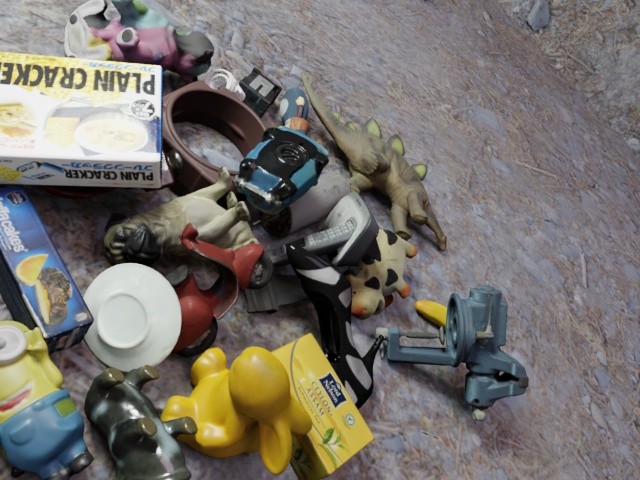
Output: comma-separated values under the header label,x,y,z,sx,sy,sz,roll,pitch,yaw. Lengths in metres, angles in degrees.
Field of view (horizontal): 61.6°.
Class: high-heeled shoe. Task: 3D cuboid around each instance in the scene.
label,x,y,z,sx,sy,sz,roll,pitch,yaw
high-heeled shoe,0.000,0.133,0.779,0.248,0.086,0.145,47,63,-15

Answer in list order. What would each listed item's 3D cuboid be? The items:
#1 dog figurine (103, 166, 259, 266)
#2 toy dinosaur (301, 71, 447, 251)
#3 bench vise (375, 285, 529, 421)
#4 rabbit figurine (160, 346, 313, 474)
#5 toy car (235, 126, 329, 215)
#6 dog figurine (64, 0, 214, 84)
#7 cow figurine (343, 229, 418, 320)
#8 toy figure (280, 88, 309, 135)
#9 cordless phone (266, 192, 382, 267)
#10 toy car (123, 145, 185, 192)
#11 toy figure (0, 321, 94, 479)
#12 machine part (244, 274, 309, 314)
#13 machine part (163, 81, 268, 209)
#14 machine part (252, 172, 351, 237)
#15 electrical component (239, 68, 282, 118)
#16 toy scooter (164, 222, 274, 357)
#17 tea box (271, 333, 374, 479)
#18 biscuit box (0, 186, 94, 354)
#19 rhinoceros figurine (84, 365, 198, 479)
label,x,y,z,sx,sy,sz,roll,pitch,yaw
dog figurine,-0.192,0.003,0.766,0.191,0.172,0.121,-25,45,-9
toy dinosaur,0.112,-0.155,1.102,0.471,0.105,0.198,46,34,-12
bench vise,0.211,0.183,0.883,0.241,0.223,0.129,2,14,3
rabbit figurine,-0.089,0.193,0.623,0.162,0.173,0.122,43,39,4
toy car,-0.062,-0.091,0.812,0.109,0.102,0.162,28,48,6
dog figurine,-0.293,-0.320,0.919,0.219,0.192,0.108,13,65,-68
cow figurine,0.094,0.056,0.933,0.127,0.085,0.195,38,45,-15
toy figure,-0.050,-0.230,1.061,0.058,0.064,0.154,-3,58,3
cordless phone,-0.002,-0.003,0.875,0.184,0.088,0.147,-15,26,-4
toy car,-0.261,-0.150,0.760,0.089,0.053,0.202,-19,71,-27
toy figure,-0.302,0.167,0.549,0.082,0.089,0.180,-33,89,-42
machine part,-0.058,0.076,0.836,0.139,0.039,0.084,1,53,-35
machine part,-0.177,-0.157,0.890,0.201,0.087,0.201,43,44,-2
machine part,-0.022,-0.065,0.940,0.243,0.079,0.079,-26,76,-45
electrical component,-0.131,-0.277,1.046,0.075,0.047,0.119,38,42,-6
toy scooter,-0.155,0.054,0.679,0.075,0.184,0.135,34,-14,52
tea box,-0.016,0.225,0.729,0.098,0.068,0.170,-20,71,-45
biscuit box,-0.344,0.033,0.632,0.059,0.063,0.203,-21,72,-47
rhinoceros figurine,-0.194,0.222,0.570,0.190,0.112,0.073,51,13,25
